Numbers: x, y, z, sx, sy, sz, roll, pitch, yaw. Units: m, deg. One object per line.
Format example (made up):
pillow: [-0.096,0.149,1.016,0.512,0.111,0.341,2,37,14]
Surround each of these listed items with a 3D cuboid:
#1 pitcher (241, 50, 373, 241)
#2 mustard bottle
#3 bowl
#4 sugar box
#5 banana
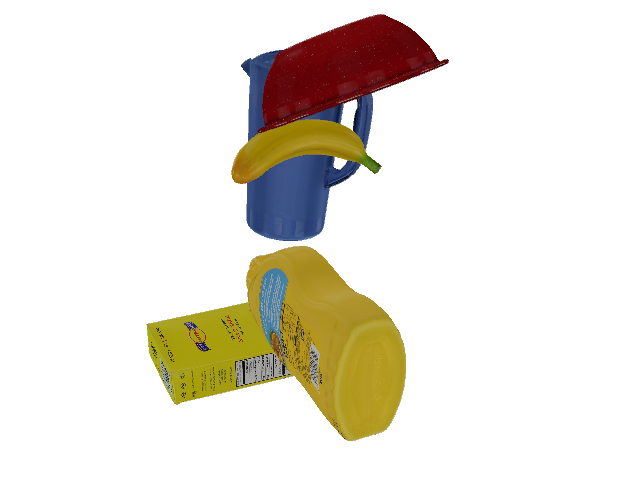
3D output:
pitcher: [-0.028,-0.125,1.428,0.144,0.243,0.149,-4,24,-22]
mustard bottle: [-0.008,0.058,0.789,0.058,0.096,0.192,-14,30,-23]
bowl: [0.017,-0.138,0.848,0.162,0.055,0.162,-20,7,2]
sugar box: [-0.074,0.102,1.056,0.176,0.048,0.093,-14,32,-18]
banana: [-0.021,-0.097,1.125,0.197,0.037,0.070,-9,49,-38]
